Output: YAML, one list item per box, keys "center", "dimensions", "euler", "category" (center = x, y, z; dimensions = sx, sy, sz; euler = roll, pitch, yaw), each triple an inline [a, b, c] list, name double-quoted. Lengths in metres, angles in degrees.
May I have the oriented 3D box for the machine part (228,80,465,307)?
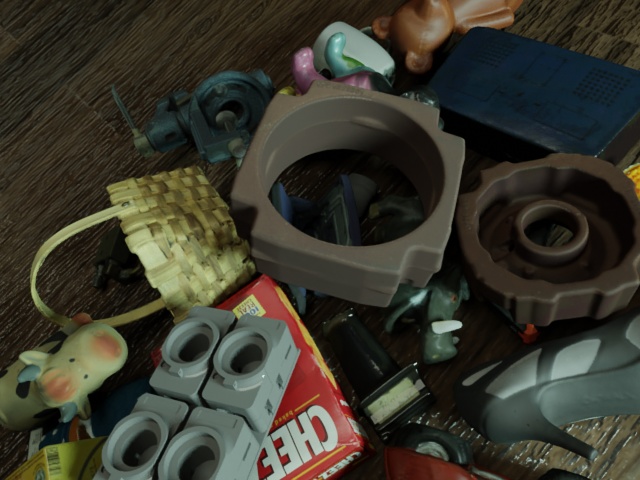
- center: [0.028, -0.048, 0.525]
  dimensions: [0.202, 0.087, 0.201]
  euler: [14, 61, 7]
  category: "machine part"

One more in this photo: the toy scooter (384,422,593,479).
- center: [0.130, 0.239, 0.442]
  dimensions: [0.184, 0.075, 0.135]
  euler: [12, 69, 23]
  category: "toy scooter"

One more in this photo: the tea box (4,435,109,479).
- center: [-0.253, 0.261, 0.491]
  dimensions: [0.169, 0.068, 0.098]
  euler: [-37, 62, 26]
  category: "tea box"

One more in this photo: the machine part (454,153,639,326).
- center: [0.212, -0.003, 0.501]
  dimensions: [0.179, 0.056, 0.179]
  euler: [-8, 51, 10]
  category: "machine part"

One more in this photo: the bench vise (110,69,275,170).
- center: [-0.155, -0.158, 0.741]
  dimensions: [0.224, 0.128, 0.241]
  euler: [-17, 36, -10]
  category: "bench vise"

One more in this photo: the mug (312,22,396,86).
- center: [0.060, -0.248, 0.750]
  dimensions: [0.109, 0.080, 0.107]
  euler: [-39, 64, -21]
  category: "mug"

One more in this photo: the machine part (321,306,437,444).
- center: [0.052, 0.131, 0.556]
  dimensions: [0.084, 0.039, 0.139]
  euler: [-44, 57, 4]
  category: "machine part"

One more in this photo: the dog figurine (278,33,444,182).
- center: [0.051, -0.139, 0.669]
  dimensions: [0.219, 0.191, 0.108]
  euler: [45, 45, 11]
  category: "dog figurine"

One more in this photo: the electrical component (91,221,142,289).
- center: [-0.278, 0.016, 0.753]
  dimensions: [0.078, 0.045, 0.102]
  euler: [-27, 47, 41]
  category: "electrical component"

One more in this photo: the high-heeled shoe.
- center: [0.243, 0.103, 0.492]
  dimensions: [0.249, 0.086, 0.145]
  euler: [-34, 23, -19]
  category: "high-heeled shoe"

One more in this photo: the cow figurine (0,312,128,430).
- center: [-0.271, 0.138, 0.548]
  dimensions: [0.195, 0.085, 0.127]
  euler: [-31, 16, 26]
  category: "cow figurine"

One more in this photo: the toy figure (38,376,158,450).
- center: [-0.219, 0.190, 0.548]
  dimensions: [0.154, 0.064, 0.057]
  euler: [-29, 91, 14]
  category: "toy figure"

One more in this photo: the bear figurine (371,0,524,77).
- center: [0.172, -0.313, 0.693]
  dimensions: [0.196, 0.131, 0.120]
  euler: [-29, 70, -13]
  category: "bear figurine"

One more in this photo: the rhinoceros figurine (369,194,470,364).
- center: [0.103, 0.037, 0.572]
  dimensions: [0.112, 0.073, 0.190]
  euler: [-4, 58, 7]
  category: "rhinoceros figurine"

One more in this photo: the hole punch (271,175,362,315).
- center: [-0.001, -0.002, 0.607]
  dimensions: [0.092, 0.115, 0.142]
  euler: [-11, 62, 0]
  category: "hole punch"

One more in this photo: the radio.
- center: [0.242, -0.154, 0.620]
  dimensions: [0.230, 0.073, 0.131]
  euler: [34, 79, 35]
  category: "radio"

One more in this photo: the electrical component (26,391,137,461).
- center: [-0.264, 0.240, 0.609]
  dimensions: [0.134, 0.058, 0.115]
  euler: [-18, 59, 12]
  category: "electrical component"
